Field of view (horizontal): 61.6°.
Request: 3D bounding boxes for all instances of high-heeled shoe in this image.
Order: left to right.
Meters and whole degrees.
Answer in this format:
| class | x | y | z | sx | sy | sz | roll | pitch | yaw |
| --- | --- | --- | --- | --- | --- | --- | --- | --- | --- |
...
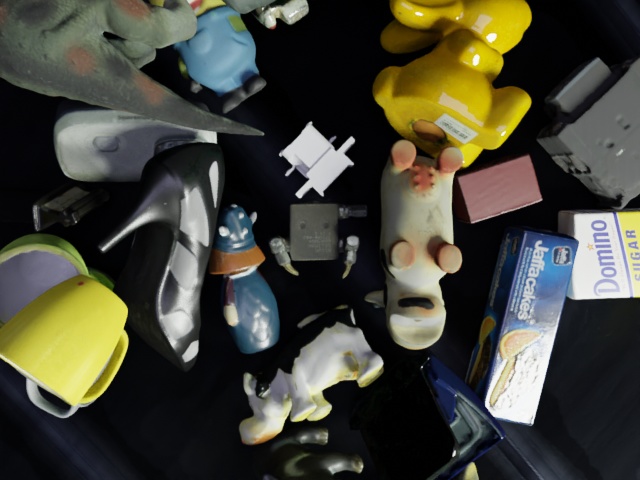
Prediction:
| class | x | y | z | sx | sy | sz | roll | pitch | yaw |
| --- | --- | --- | --- | --- | --- | --- | --- | --- | --- |
| high-heeled shoe | -0.132 | 0.023 | 0.537 | 0.086 | 0.248 | 0.145 | 27 | 56 | 25 |

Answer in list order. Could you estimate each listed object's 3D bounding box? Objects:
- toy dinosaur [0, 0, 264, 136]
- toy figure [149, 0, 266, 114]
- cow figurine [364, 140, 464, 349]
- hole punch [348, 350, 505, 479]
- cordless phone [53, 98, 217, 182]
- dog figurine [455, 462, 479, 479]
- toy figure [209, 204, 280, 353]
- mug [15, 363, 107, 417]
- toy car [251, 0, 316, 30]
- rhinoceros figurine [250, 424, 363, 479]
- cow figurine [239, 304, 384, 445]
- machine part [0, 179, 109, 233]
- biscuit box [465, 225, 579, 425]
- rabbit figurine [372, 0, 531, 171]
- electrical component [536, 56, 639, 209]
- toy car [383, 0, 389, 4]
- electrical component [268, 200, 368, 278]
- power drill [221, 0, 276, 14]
| class | x | y | z | sx | sy | sz | roll | pitch | yaw |
| --- | --- | --- | --- | --- | --- | --- | --- | --- | --- |
| toy dinosaur | -0.244 | -0.191 | 0.446 | 0.405 | 0.131 | 0.192 | 41 | 55 | 16 |
| toy figure | -0.120 | -0.215 | 0.525 | 0.082 | 0.089 | 0.180 | -36 | 106 | -17 |
| cow figurine | 0.092 | 0.011 | 0.542 | 0.086 | 0.127 | 0.195 | 1 | 82 | -1 |
| hole punch | 0.109 | 0.189 | 0.554 | 0.092 | 0.116 | 0.142 | 7 | 131 | -35 |
| cordless phone | -0.179 | -0.049 | 0.536 | 0.146 | 0.089 | 0.184 | -4 | 108 | -20 |
| dog figurine | 0.099 | 0.322 | 0.561 | 0.192 | 0.219 | 0.108 | -13 | 95 | 46 |
| toy figure | -0.083 | 0.040 | 0.560 | 0.058 | 0.064 | 0.154 | -13 | 97 | 8 |
| mug | -0.277 | 0.125 | 0.566 | 0.107 | 0.081 | 0.109 | 25 | 104 | 7 |
| toy car | -0.078 | -0.303 | 0.528 | 0.073 | 0.056 | 0.201 | -35 | 97 | -3 |
| rhinoceros figurine | -0.016 | 0.244 | 0.525 | 0.112 | 0.190 | 0.073 | 9 | 93 | -20 |
| cow figurine | -0.023 | 0.140 | 0.566 | 0.167 | 0.068 | 0.098 | -32 | 66 | 0 |
| machine part | -0.295 | -0.038 | 0.550 | 0.139 | 0.084 | 0.039 | 4 | 122 | 8 |
| biscuit box | 0.210 | 0.087 | 0.568 | 0.063 | 0.059 | 0.202 | 11 | 97 | -2 |
| rabbit figurine | 0.134 | -0.177 | 0.529 | 0.162 | 0.122 | 0.173 | 32 | 81 | 5 |
| electrical component | 0.296 | -0.116 | 0.550 | 0.134 | 0.058 | 0.115 | 44 | 92 | -5 |
| toy car | 0.025 | -0.322 | 0.508 | 0.053 | 0.089 | 0.202 | -32 | 94 | 7 |
| electrical component | -0.003 | -0.002 | 0.565 | 0.102 | 0.045 | 0.078 | 5 | 98 | -1 |
| power drill | -0.040 | -0.321 | 0.436 | 0.232 | 0.086 | 0.207 | -44 | 100 | 10 |
